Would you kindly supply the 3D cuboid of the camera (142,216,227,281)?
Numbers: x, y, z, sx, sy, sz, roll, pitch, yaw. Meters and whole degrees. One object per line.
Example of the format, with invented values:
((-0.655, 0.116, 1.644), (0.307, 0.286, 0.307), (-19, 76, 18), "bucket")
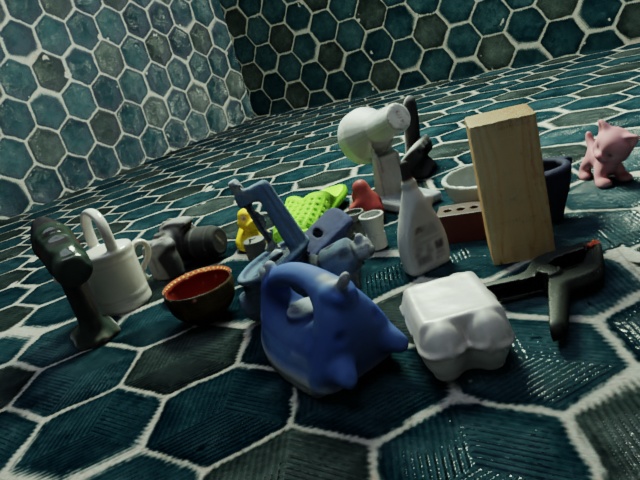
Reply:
((-0.274, 0.006, 1.186), (0.136, 0.101, 0.143), (-6, 21, 26), "camera")

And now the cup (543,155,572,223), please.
((0.369, -0.080, 0.924), (0.118, 0.095, 0.091), (-26, 21, -26), "cup")

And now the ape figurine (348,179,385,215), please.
((0.090, -0.078, 1.146), (0.078, 0.092, 0.076), (-21, 20, -13), "ape figurine")

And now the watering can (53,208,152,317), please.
((-0.395, 0.037, 1.050), (0.100, 0.194, 0.173), (-5, 22, 28), "watering can")

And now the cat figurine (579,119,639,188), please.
((0.502, -0.159, 1.004), (0.067, 0.118, 0.127), (-16, 19, 1), "cat figurine")

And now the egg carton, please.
((0.152, 0.093, 0.648), (0.107, 0.069, 0.150), (-16, 19, 1), "egg carton")

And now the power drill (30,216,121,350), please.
((-0.415, 0.068, 0.956), (0.076, 0.209, 0.228), (-27, 22, -28), "power drill")

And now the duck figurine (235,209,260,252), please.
((-0.148, -0.027, 1.203), (0.078, 0.086, 0.104), (-23, 20, -21), "duck figurine")

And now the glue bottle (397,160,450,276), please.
((0.144, -0.036, 0.858), (0.078, 0.173, 0.037), (-23, 20, -19), "glue bottle")

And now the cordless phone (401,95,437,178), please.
((0.213, -0.245, 1.374), (0.094, 0.185, 0.148), (-8, 21, 23), "cordless phone")

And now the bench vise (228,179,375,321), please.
((-0.036, 0.002, 0.821), (0.207, 0.220, 0.121), (-17, 19, -3), "bench vise")

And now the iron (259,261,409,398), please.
((-0.020, 0.084, 0.698), (0.119, 0.142, 0.257), (-28, 22, -31), "iron")

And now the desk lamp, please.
((0.141, -0.179, 1.200), (0.118, 0.214, 0.202), (-25, 21, -24), "desk lamp")

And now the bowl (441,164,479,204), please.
((0.307, -0.090, 1.032), (0.167, 0.075, 0.167), (-14, 19, 5), "bowl")

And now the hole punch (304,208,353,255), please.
((0.009, 0.004, 0.982), (0.101, 0.091, 0.108), (-21, 20, -15), "hole punch")
